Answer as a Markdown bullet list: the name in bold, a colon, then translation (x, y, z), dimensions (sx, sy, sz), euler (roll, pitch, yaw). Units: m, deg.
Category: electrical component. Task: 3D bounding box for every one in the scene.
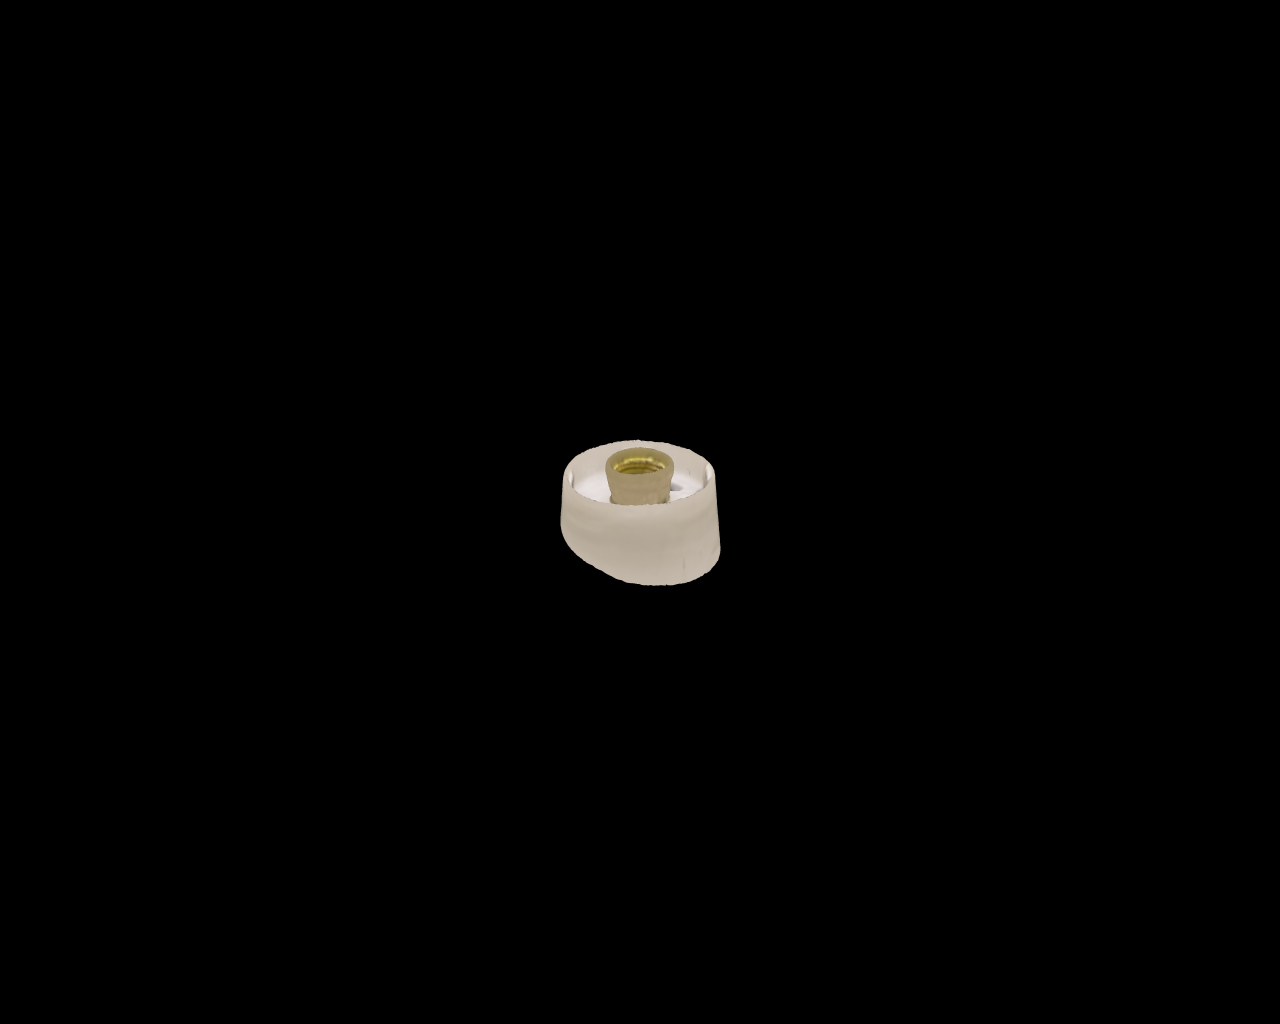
- **electrical component**: translation (0.001, -0.003, 0.650), dimensions (0.099, 0.064, 0.099), euler (0, 28, 0)
